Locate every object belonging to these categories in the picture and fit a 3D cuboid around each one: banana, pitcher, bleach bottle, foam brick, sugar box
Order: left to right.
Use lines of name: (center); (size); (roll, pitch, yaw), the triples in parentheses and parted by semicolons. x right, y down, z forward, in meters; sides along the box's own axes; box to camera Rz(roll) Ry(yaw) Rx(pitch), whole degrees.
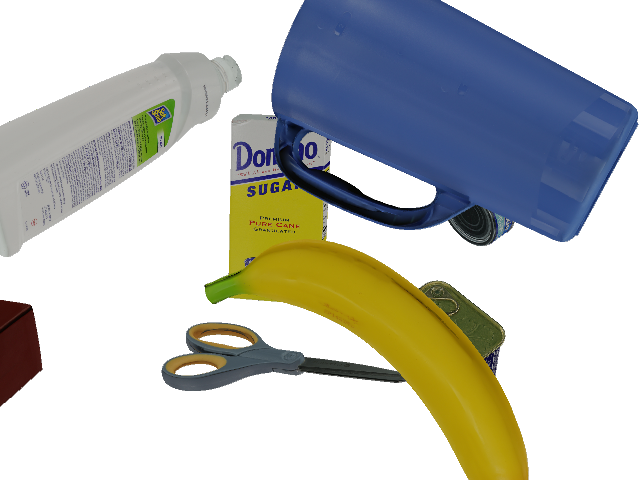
foam brick: (-0.232, 0.079, 0.711); (0.053, 0.051, 0.078); (8, 29, 23)
bleach bottle: (-0.174, -0.087, 0.891); (0.250, 0.068, 0.103); (-31, -28, -27)
sugar box: (-0.040, -0.030, 1.024); (0.093, 0.176, 0.048); (3, 16, 8)
banana: (0.038, 0.057, 0.536); (0.198, 0.070, 0.037); (37, 28, 4)
pitcher: (0.091, -0.088, 0.769); (0.243, 0.149, 0.144); (29, 50, 12)

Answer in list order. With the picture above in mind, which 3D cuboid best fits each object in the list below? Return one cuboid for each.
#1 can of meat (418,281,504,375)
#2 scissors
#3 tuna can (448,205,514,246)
can of meat: (0.129, 0.104, 1.054); (0.057, 0.084, 0.102); (-33, 54, -25)
scissors: (-0.040, 0.101, 0.821); (0.202, 0.016, 0.096); (13, 32, 39)
tuna can: (0.179, -0.037, 1.221); (0.033, 0.086, 0.086); (-34, 16, -26)
